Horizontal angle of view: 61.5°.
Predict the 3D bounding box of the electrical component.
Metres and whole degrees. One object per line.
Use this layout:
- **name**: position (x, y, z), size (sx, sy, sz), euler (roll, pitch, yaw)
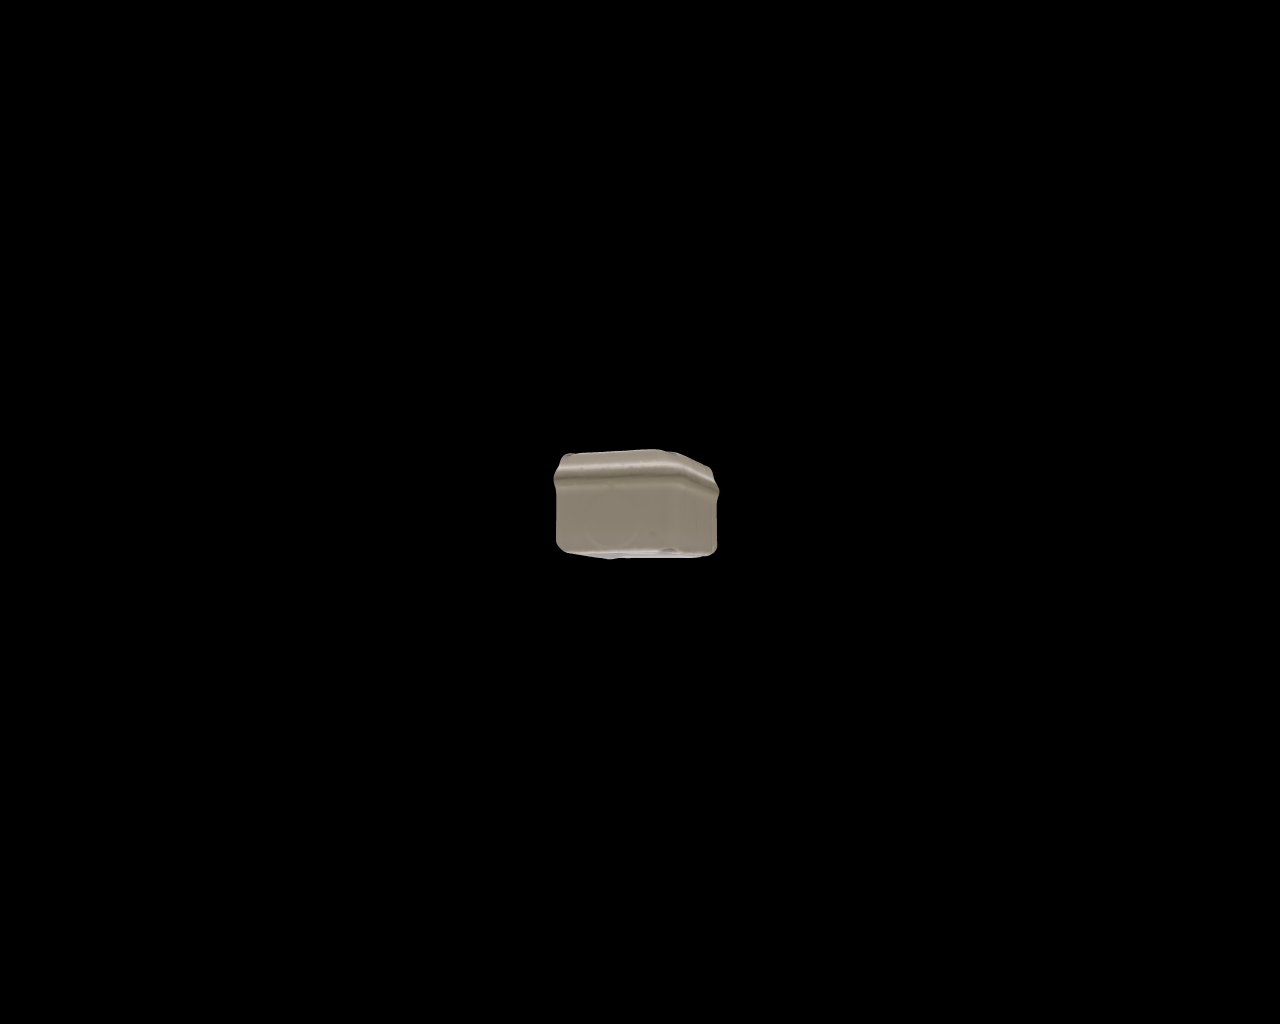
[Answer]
- **electrical component**: position (0.001, -0.003, 0.650), size (0.078, 0.057, 0.113), euler (-1, -5, 15)
